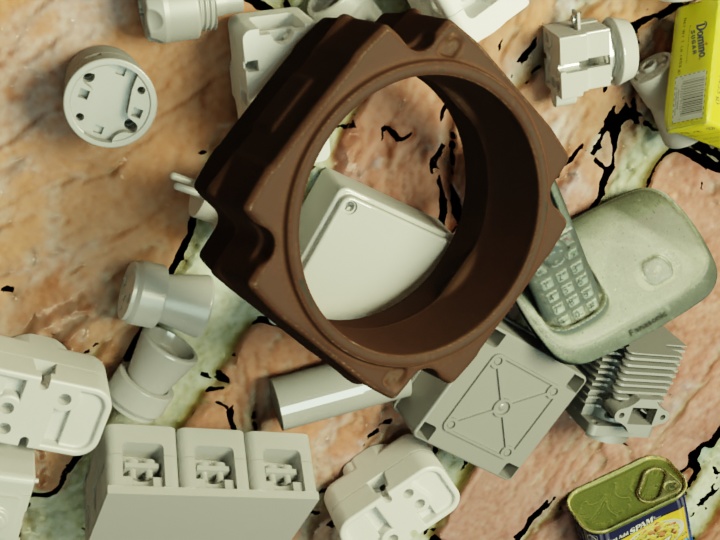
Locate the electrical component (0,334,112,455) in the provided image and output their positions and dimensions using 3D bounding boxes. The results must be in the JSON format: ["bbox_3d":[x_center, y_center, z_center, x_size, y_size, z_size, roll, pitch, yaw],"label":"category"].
[{"bbox_3d":[-0.221,0.081,0.725,0.095,0.059,0.053,16,108,-25],"label":"electrical component"}]

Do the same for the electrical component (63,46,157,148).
[{"bbox_3d":[-0.156,-0.109,0.663,0.055,0.047,0.055,-8,117,-16],"label":"electrical component"}]

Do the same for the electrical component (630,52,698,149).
[{"bbox_3d":[0.228,-0.127,0.791,0.044,0.044,0.065,-41,116,3],"label":"electrical component"}]

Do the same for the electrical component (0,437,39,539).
[{"bbox_3d":[-0.255,0.143,0.721,0.061,0.096,0.061,13,109,-23],"label":"electrical component"}]

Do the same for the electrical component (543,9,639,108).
[{"bbox_3d":[0.162,-0.150,0.754,0.055,0.048,0.066,-11,118,-5],"label":"electrical component"}]

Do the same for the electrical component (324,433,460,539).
[{"bbox_3d":[0.023,0.178,0.855,0.095,0.059,0.053,-34,121,-1],"label":"electrical component"}]

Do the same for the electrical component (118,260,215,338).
[{"bbox_3d":[-0.133,0.019,0.734,0.055,0.045,0.045,14,109,-24],"label":"electrical component"}]

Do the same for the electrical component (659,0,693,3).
[{"bbox_3d":[0.224,-0.219,0.743,0.045,0.045,0.055,-21,119,-9],"label":"electrical component"}]

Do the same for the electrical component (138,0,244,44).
[{"bbox_3d":[-0.103,-0.163,0.658,0.062,0.043,0.043,-11,118,-15],"label":"electrical component"}]

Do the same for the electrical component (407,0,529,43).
[{"bbox_3d":[0.101,-0.210,0.678,0.150,0.089,0.061,-36,121,0],"label":"electrical component"}]

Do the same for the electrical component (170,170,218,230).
[{"bbox_3d":[-0.086,-0.046,0.700,0.079,0.077,0.044,18,108,-25],"label":"electrical component"}]

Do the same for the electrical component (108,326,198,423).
[{"bbox_3d":[-0.147,0.073,0.755,0.045,0.045,0.055,28,103,-28],"label":"electrical component"}]

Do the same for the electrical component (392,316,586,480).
[{"bbox_3d":[0.101,0.094,0.844,0.109,0.056,0.108,29,102,-28],"label":"electrical component"}]

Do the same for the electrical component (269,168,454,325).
[{"bbox_3d":[0.000,0.000,0.764,0.109,0.056,0.108,23,105,-27],"label":"electrical component"}]

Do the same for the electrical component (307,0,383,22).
[{"bbox_3d":[-0.005,-0.163,0.694,0.040,0.040,0.046,-42,125,4],"label":"electrical component"}]

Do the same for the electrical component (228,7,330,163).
[{"bbox_3d":[-0.053,-0.118,0.689,0.050,0.055,0.089,-11,117,-14],"label":"electrical component"}]

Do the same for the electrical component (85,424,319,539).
[{"bbox_3d":[-0.118,0.158,0.783,0.150,0.061,0.089,7,139,-22],"label":"electrical component"}]
